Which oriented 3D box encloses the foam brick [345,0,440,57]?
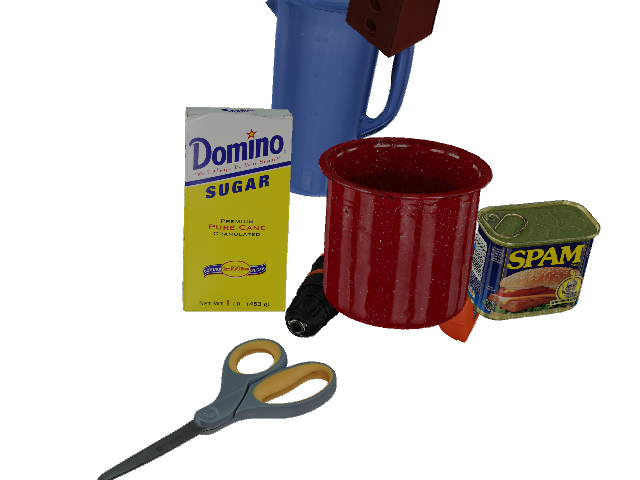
[{"bbox_3d":[0.059,-0.191,0.822,0.051,0.053,0.078,-35,-24,-27],"label":"foam brick"}]

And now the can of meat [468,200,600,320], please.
[{"bbox_3d":[0.181,0.018,0.921,0.102,0.084,0.057,-5,35,-14],"label":"can of meat"}]

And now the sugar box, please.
[{"bbox_3d":[-0.074,-0.027,0.935,0.093,0.176,0.048,0,16,-8],"label":"sugar box"}]

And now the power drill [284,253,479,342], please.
[{"bbox_3d":[0.072,0.057,1.133,0.188,0.057,0.184,9,31,20],"label":"power drill"}]

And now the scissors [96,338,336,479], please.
[{"bbox_3d":[-0.084,0.118,0.782,0.201,0.016,0.096,-14,34,-27],"label":"scissors"}]

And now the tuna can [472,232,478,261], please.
[{"bbox_3d":[0.203,0.034,1.285,0.033,0.086,0.086,-36,10,-15],"label":"tuna can"}]

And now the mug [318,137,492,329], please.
[{"bbox_3d":[0.047,-0.008,0.596,0.093,0.081,0.117,9,25,14],"label":"mug"}]

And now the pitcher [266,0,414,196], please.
[{"bbox_3d":[0.011,-0.179,1.299,0.144,0.243,0.149,-5,28,-25],"label":"pitcher"}]
